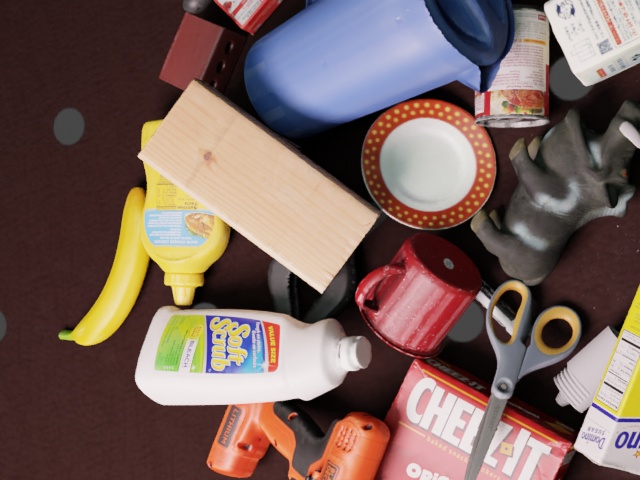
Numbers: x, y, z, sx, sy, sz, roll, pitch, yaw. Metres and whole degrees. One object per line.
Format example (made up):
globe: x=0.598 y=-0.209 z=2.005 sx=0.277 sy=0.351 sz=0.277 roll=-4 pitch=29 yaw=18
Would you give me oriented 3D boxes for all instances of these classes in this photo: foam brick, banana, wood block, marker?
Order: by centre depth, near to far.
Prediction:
wood block: x=-0.052 y=-0.051 z=0.988 sx=0.206 sy=0.090 sz=0.091 roll=37 pitch=95 yaw=1
marker: x=0.150 y=0.046 z=1.010 sx=0.121 sy=0.020 sz=0.020 roll=46 pitch=105 yaw=17
foam brick: x=-0.122 y=-0.190 z=1.111 sx=0.051 sy=0.053 sz=0.078 roll=27 pitch=99 yaw=20
banana: x=-0.222 y=0.041 z=1.154 sx=0.070 sy=0.037 sz=0.198 roll=33 pitch=101 yaw=19

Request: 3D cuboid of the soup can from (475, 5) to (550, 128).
soup can: x=0.176 y=-0.158 z=0.979 sx=0.069 sy=0.068 sz=0.102 roll=0 pitch=88 yaw=22

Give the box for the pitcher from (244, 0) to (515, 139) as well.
pitcher: x=0.041 y=-0.189 z=0.972 sx=0.243 sy=0.144 sz=0.149 roll=-20 pitch=48 yaw=43

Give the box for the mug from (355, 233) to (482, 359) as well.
mug: x=0.085 y=0.046 z=0.976 sx=0.082 sy=0.117 sz=0.093 roll=-57 pitch=39 yaw=30

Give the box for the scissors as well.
scissors: x=0.182 y=0.128 z=0.946 sx=0.096 sy=0.016 sz=0.201 roll=7 pitch=61 yaw=4

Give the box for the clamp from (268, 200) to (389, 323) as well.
clamp: x=-0.007 y=0.001 z=1.067 sx=0.165 sy=0.036 sz=0.210 roll=23 pitch=93 yaw=23

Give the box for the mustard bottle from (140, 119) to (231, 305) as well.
mustard bottle: x=-0.139 y=-0.028 z=1.110 sx=0.096 sy=0.058 sz=0.191 roll=1 pitch=89 yaw=18

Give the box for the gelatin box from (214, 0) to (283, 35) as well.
gelatin box: x=-0.078 y=-0.269 z=1.107 sx=0.073 sy=0.030 sz=0.089 roll=-47 pitch=72 yaw=13

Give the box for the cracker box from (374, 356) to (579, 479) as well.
cracker box: x=0.120 y=0.238 z=0.989 sx=0.164 sy=0.072 sz=0.214 roll=27 pitch=98 yaw=21

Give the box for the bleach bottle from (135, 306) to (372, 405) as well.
bleach bottle: x=-0.061 y=0.107 z=1.026 sx=0.251 sy=0.068 sz=0.102 roll=-8 pitch=52 yaw=35

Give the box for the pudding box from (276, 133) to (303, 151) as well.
pudding box: x=-0.087 y=-0.079 z=1.056 sx=0.113 sy=0.039 sz=0.090 roll=30 pitch=93 yaw=3

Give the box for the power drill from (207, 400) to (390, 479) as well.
power drill: x=-0.028 y=0.227 z=1.017 sx=0.188 sy=0.057 sz=0.184 roll=24 pitch=91 yaw=46

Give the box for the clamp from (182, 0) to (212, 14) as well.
clamp: x=-0.080 y=-0.299 z=1.065 sx=0.172 sy=0.039 sz=0.120 roll=-15 pitch=74 yaw=32

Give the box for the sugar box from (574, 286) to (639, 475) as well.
sugar box: x=0.293 y=0.114 z=0.910 sx=0.048 sy=0.093 sz=0.176 roll=29 pitch=102 yaw=66
